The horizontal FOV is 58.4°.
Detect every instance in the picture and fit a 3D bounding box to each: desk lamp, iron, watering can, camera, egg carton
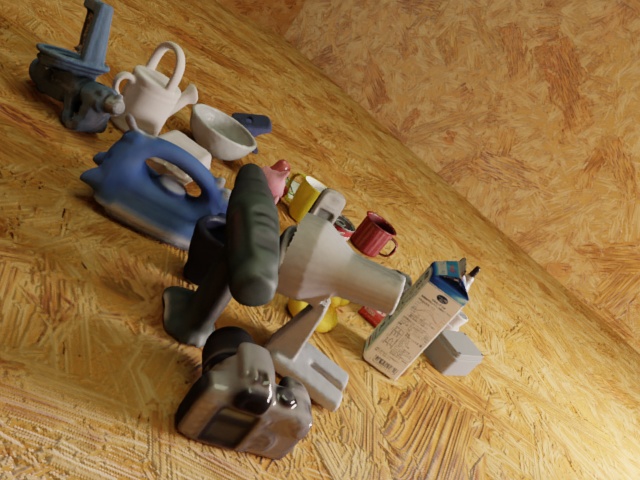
[{"bbox_3d":[0.007,0.095,0.814,0.203,0.213,0.118,37,21,-1],"label":"desk lamp"},{"bbox_3d":[-0.228,-0.081,0.903,0.259,0.141,0.118,29,22,-21],"label":"iron"},{"bbox_3d":[-0.323,-0.302,1.137,0.101,0.194,0.173,41,21,8],"label":"watering can"},{"bbox_3d":[-0.084,0.166,0.676,0.144,0.100,0.136,27,23,-27],"label":"camera"},{"bbox_3d":[-0.271,-0.152,1.083,0.107,0.069,0.150,36,21,-5],"label":"egg carton"}]

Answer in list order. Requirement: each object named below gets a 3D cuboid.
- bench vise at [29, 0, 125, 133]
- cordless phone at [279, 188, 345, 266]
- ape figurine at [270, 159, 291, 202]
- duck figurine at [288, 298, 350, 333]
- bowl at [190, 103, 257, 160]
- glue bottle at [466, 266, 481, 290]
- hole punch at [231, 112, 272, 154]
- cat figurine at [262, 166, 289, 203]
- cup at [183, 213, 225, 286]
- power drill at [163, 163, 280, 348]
[{"bbox_3d":[-0.395,-0.311,1.004,0.207,0.219,0.121,38,21,0],"label":"bench vise"},{"bbox_3d":[0.010,0.004,1.048,0.148,0.185,0.094,25,24,-30],"label":"cordless phone"},{"bbox_3d":[-0.100,-0.143,1.310,0.076,0.092,0.077,21,26,-38],"label":"ape figurine"},{"bbox_3d":[0.004,0.102,0.972,0.105,0.086,0.077,22,26,-35],"label":"duck figurine"},{"bbox_3d":[-0.232,-0.234,1.310,0.168,0.074,0.167,32,21,-14],"label":"bowl"},{"bbox_3d":[0.300,0.124,1.285,0.037,0.173,0.078,36,21,-3],"label":"glue bottle"},{"bbox_3d":[-0.186,-0.291,1.483,0.101,0.091,0.108,26,23,-28],"label":"hole punch"},{"bbox_3d":[-0.105,-0.094,1.163,0.067,0.117,0.127,29,22,-22],"label":"cat figurine"},{"bbox_3d":[-0.164,0.016,0.867,0.092,0.095,0.117,27,23,-27],"label":"cup"},{"bbox_3d":[-0.123,0.027,0.750,0.076,0.208,0.229,25,24,-31],"label":"power drill"}]
